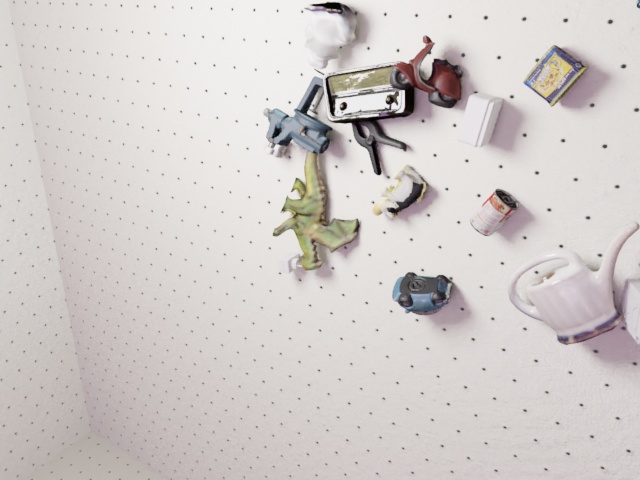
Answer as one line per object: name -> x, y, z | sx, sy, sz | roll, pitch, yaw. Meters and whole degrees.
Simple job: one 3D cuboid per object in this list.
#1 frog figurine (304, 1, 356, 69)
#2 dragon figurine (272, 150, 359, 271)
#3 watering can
frog figurine -> 0.025, -0.523, 1.323 | 0.137, 0.156, 0.125 | 10, 38, 15
dragon figurine -> 0.005, -0.077, 1.539 | 0.243, 0.403, 0.124 | 27, 25, 3
watering can -> 0.599, 0.111, 1.170 | 0.105, 0.225, 0.342 | -32, -3, -46
